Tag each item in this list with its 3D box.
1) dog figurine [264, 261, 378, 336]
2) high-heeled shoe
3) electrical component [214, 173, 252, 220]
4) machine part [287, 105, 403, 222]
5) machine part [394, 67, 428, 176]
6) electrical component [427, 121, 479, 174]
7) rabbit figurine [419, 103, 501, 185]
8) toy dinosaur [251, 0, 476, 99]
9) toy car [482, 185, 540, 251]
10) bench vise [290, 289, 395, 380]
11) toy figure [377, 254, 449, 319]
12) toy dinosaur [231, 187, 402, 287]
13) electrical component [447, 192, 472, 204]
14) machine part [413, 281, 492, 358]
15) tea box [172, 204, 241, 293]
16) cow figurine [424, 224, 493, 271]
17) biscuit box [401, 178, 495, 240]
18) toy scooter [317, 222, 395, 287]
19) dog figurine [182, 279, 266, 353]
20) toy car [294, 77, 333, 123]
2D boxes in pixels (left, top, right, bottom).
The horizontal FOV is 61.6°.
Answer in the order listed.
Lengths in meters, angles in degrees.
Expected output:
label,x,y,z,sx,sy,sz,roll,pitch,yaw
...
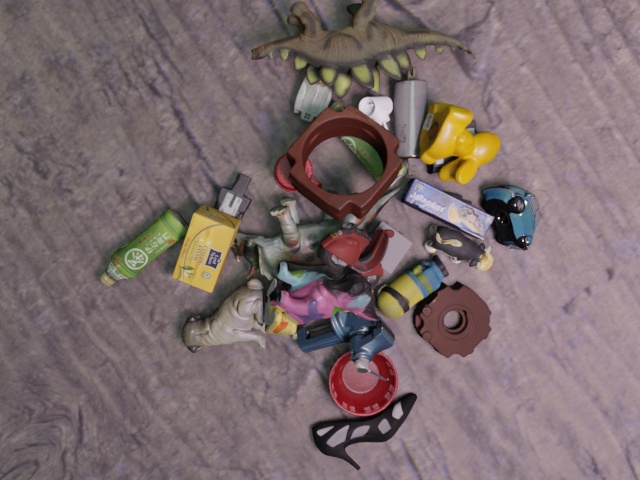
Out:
label,x,y,z,sx,sy,sz,roll,pitch,yaw
dog figurine,0.007,0.132,1.118,0.219,0.108,0.191,11,133,-14
high-heeled shoe,0.104,0.420,1.269,0.249,0.086,0.145,-43,64,-16
electrical component,-0.194,-0.092,1.212,0.075,0.048,0.119,22,92,-4
machine part,0.049,-0.156,1.100,0.202,0.087,0.201,37,78,13
machine part,0.203,-0.267,1.204,0.079,0.079,0.243,0,94,-3
electrical component,0.312,-0.210,1.224,0.134,0.058,0.114,-4,96,-3
rabbit figurine,0.306,-0.199,1.143,0.173,0.122,0.162,10,97,-22
toy dinosaur,0.089,-0.409,1.130,0.472,0.105,0.198,-9,94,1
toy car,0.449,-0.061,1.222,0.103,0.109,0.161,-29,104,-18
bench vise,0.043,0.205,1.192,0.241,0.128,0.224,-20,57,23
toy figure,0.209,0.107,1.226,0.180,0.089,0.082,-33,88,2
toy dinosaur,0.002,-0.006,1.200,0.405,0.131,0.192,-7,111,-9
electrical component,0.303,-0.078,1.250,0.094,0.021,0.063,14,94,-4
machine part,0.311,0.186,1.254,0.179,0.056,0.179,0,94,-4
tea box,-0.250,0.019,1.183,0.098,0.068,0.169,21,112,-3
cow figurine,0.328,0.020,1.222,0.167,0.098,0.068,23,87,-4
biscuit box,0.284,-0.070,1.207,0.203,0.063,0.059,26,93,-2
toy scooter,0.088,0.017,1.141,0.183,0.075,0.135,30,99,-35
dog figurine,-0.216,0.164,1.189,0.191,0.121,0.172,0,100,-2
toy car,0.003,-0.360,1.198,0.073,0.056,0.201,20,92,-4
